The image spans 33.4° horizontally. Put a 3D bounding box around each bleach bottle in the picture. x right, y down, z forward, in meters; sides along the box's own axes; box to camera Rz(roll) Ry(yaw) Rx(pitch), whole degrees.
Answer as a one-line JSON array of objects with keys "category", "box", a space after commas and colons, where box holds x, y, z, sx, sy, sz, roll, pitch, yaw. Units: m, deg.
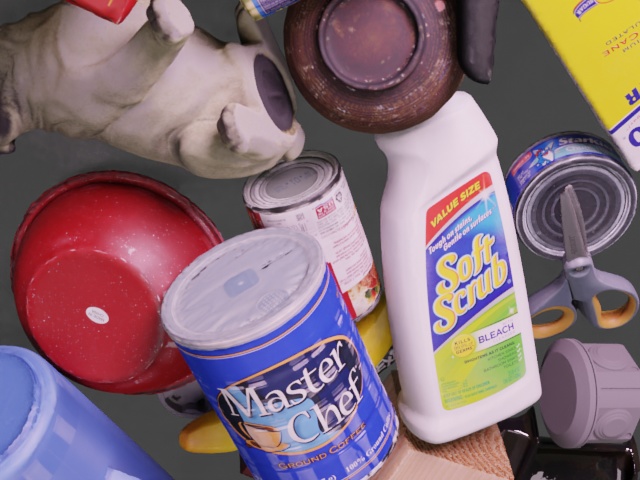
[{"category": "bleach bottle", "box": [0.079, 0.006, 0.703, 0.102, 0.068, 0.251, -20, 115, -12]}]

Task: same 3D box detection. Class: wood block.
[{"category": "wood block", "box": [0.053, 0.214, 0.834, 0.090, 0.090, 0.206, 19, 119, -18]}]

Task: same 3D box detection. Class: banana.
[{"category": "banana", "box": [-0.009, 0.094, 0.754, 0.197, 0.037, 0.069, -39, 126, -9]}]

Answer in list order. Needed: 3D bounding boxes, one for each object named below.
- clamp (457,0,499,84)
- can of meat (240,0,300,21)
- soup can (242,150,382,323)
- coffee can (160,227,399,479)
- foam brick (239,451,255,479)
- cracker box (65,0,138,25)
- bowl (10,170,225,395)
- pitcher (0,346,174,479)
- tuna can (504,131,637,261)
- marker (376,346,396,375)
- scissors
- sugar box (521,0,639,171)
[{"category": "clamp", "box": [0.087, -0.188, 0.534, 0.165, 0.036, 0.209, -43, 116, 15]}, {"category": "can of meat", "box": [-0.009, -0.169, 0.570, 0.084, 0.102, 0.057, -23, 123, 11]}, {"category": "soup can", "box": [-0.005, 0.001, 0.701, 0.068, 0.068, 0.102, -17, 123, 5]}, {"category": "coffee can", "box": [-0.022, 0.078, 0.654, 0.103, 0.103, 0.140, -20, 122, 7]}, {"category": "foam brick", "box": [-0.015, 0.155, 0.810, 0.078, 0.053, 0.051, 25, 117, -19]}, {"category": "cracker box", "box": [-0.072, -0.210, 0.467, 0.072, 0.213, 0.164, 24, 117, -19]}, {"category": "bowl", "box": [-0.135, 0.039, 0.688, 0.162, 0.055, 0.162, 4, 110, 10]}, {"category": "pitcher", "box": [-0.164, 0.178, 0.723, 0.149, 0.145, 0.242, -31, 138, -5]}, {"category": "tuna can", "box": [0.169, -0.028, 0.722, 0.086, 0.034, 0.086, -3, 124, -5]}, {"category": "marker", "box": [0.051, 0.083, 0.790, 0.020, 0.020, 0.121, 38, 112, -26]}, {"category": "scissors", "box": [0.159, 0.025, 0.726, 0.096, 0.016, 0.201, -24, 145, 22]}, {"category": "sugar box", "box": [0.187, -0.128, 0.640, 0.093, 0.048, 0.176, -35, 126, 15]}]
